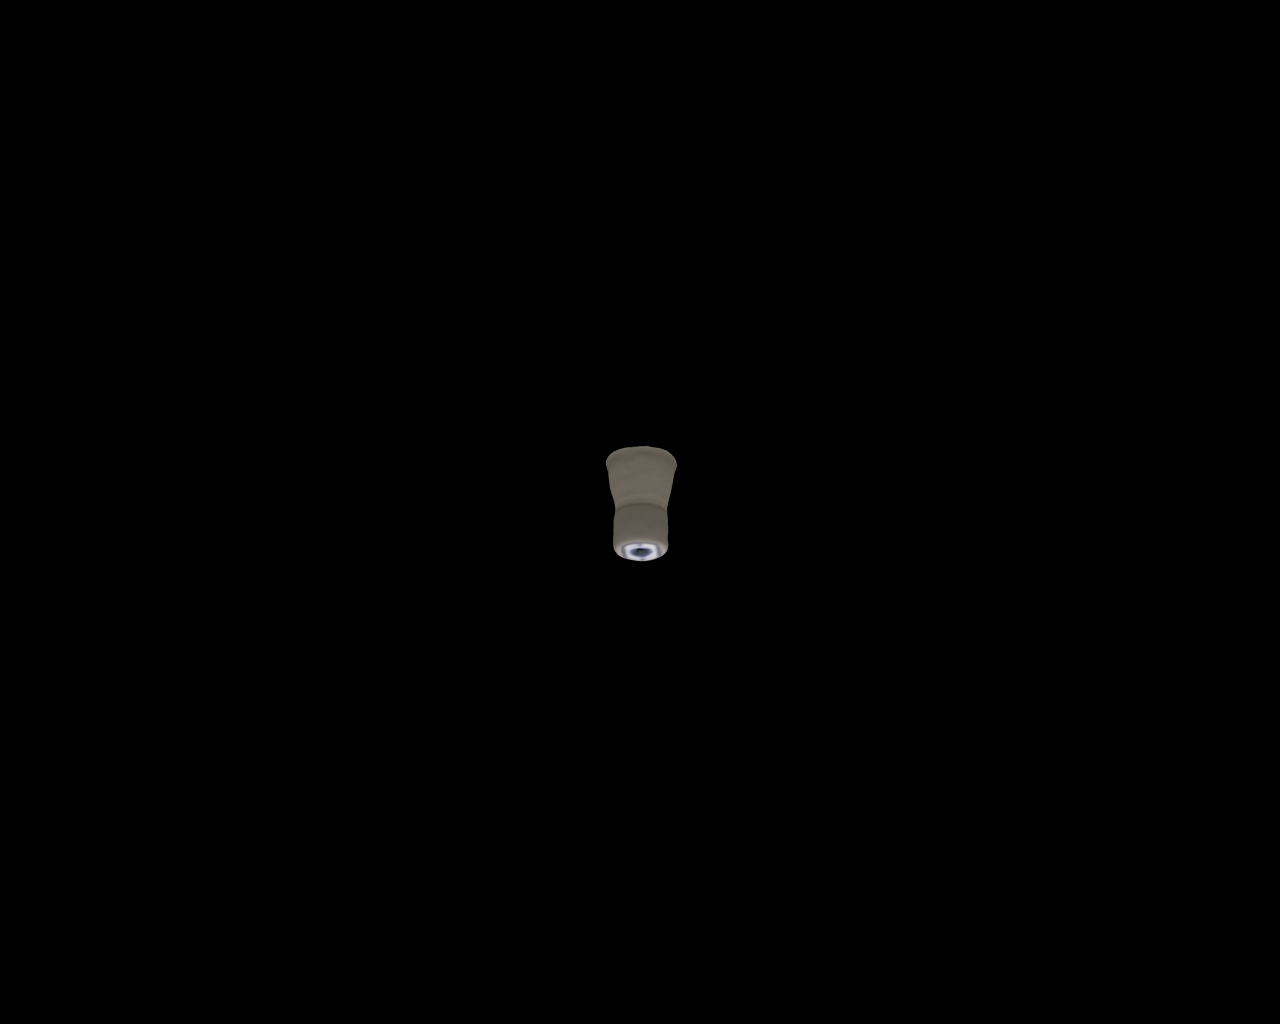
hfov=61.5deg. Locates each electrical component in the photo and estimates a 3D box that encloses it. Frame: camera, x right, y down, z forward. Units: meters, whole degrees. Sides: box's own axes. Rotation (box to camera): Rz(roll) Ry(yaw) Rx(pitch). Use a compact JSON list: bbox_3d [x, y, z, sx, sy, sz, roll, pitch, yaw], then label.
[{"bbox_3d":[0.001,-0.003,0.650,0.044,0.065,0.044,0,-26,0],"label":"electrical component"}]
